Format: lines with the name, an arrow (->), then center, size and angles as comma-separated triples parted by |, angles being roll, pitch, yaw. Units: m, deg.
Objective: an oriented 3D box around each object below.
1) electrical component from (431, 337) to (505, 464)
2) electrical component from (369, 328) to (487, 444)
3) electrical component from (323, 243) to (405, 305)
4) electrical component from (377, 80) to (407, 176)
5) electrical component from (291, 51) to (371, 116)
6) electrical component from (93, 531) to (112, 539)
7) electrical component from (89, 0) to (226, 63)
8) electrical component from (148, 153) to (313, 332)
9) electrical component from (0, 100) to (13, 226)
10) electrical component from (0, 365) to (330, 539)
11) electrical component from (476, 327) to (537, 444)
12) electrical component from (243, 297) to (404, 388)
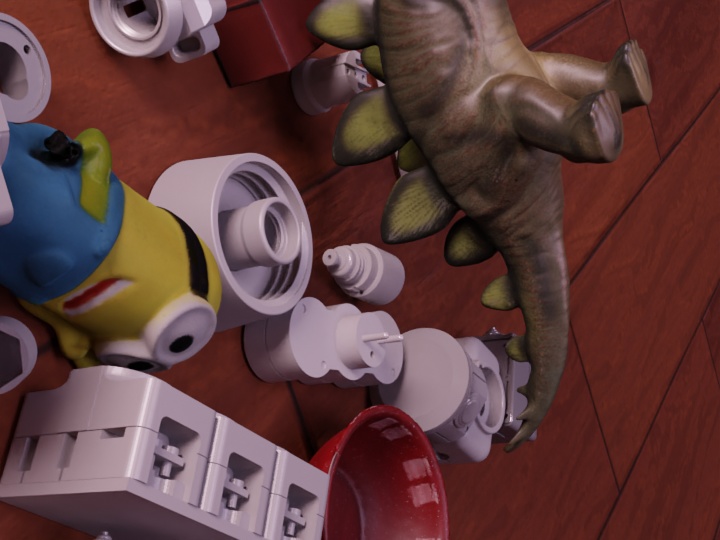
electrical component -> 0.077, 0.104, 0.857 | 0.053, 0.059, 0.095 | 45, 46, -43
electrical component -> 0.052, 0.088, 0.803 | 0.051, 0.080, 0.080 | 40, 49, -53
electrical component -> 0.000, 0.000, 0.780 | 0.078, 0.040, 0.040 | 23, 63, -54
electrical component -> 0.080, -0.128, 0.880 | 0.056, 0.109, 0.108 | -28, 105, -60
electrical component -> -0.020, -0.136, 0.780 | 0.040, 0.046, 0.040 | 23, 63, -54
electrical component -> -0.133, 0.172, 0.507 | 0.062, 0.061, 0.096 | 38, 43, -47
electrical component -> -0.118, -0.155, 0.619 | 0.057, 0.058, 0.078 | -48, 122, -55
electrical component -> -0.071, -0.019, 0.652 | 0.108, 0.060, 0.108 | 22, 63, -54
electrical component -> -0.209, -0.095, 0.410 | 0.060, 0.105, 0.186 | -27, 104, -57
electrical component -> -0.094, 0.107, 0.553 | 0.150, 0.089, 0.061 | 40, 49, -46
electrical component -> 0.116, 0.097, 0.918 | 0.061, 0.062, 0.096 | 36, 52, -48
electrical component -> -0.007, 0.048, 0.723 | 0.138, 0.074, 0.052 | 14, 70, -56
